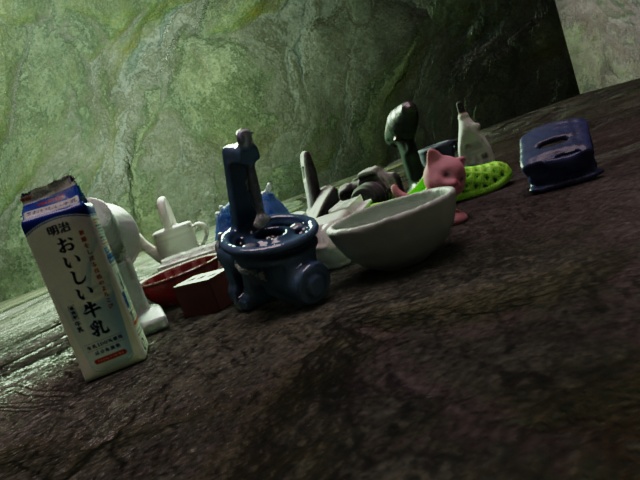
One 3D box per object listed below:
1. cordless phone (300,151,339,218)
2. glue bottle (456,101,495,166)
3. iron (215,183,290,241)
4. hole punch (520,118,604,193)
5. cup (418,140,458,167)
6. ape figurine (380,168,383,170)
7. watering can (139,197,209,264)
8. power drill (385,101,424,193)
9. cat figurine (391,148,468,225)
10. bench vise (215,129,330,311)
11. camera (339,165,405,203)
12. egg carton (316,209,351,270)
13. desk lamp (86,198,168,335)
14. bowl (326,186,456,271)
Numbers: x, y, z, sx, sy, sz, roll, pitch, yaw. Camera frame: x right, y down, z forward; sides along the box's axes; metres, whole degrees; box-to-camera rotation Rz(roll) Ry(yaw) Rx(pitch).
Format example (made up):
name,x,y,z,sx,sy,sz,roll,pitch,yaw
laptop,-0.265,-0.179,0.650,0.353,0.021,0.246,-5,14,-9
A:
name,x,y,z,sx,sy,sz,roll,pitch,yaw
cordless phone,-0.012,-0.128,1.399,0.094,0.185,0.147,-21,8,-13
glue bottle,0.348,-0.237,1.326,0.078,0.173,0.037,-17,9,17
iron,-0.184,-0.044,1.394,0.257,0.141,0.119,-14,10,32
hole punch,0.361,-0.130,0.867,0.108,0.091,0.101,-15,9,28
cup,0.306,-0.195,1.420,0.118,0.095,0.091,-23,9,-27
ape figurine,0.148,-0.133,1.391,0.076,0.092,0.077,-24,9,-30
watering can,-0.364,-0.010,1.399,0.173,0.194,0.100,-23,9,-23
power drill,0.205,-0.200,1.286,0.075,0.208,0.229,-20,8,-3
cat figurine,0.170,-0.077,0.864,0.127,0.118,0.067,-19,8,4
bench vise,-0.095,-0.017,0.715,0.206,0.220,0.122,-13,10,38
camera,0.099,-0.101,1.257,0.142,0.101,0.137,-15,9,27
egg carton,0.008,0.003,0.878,0.107,0.069,0.150,-18,8,10
desk lamp,-0.320,0.040,0.885,0.118,0.213,0.202,-22,9,-19
bowl,0.097,-0.007,0.714,0.167,0.075,0.167,-19,8,3
